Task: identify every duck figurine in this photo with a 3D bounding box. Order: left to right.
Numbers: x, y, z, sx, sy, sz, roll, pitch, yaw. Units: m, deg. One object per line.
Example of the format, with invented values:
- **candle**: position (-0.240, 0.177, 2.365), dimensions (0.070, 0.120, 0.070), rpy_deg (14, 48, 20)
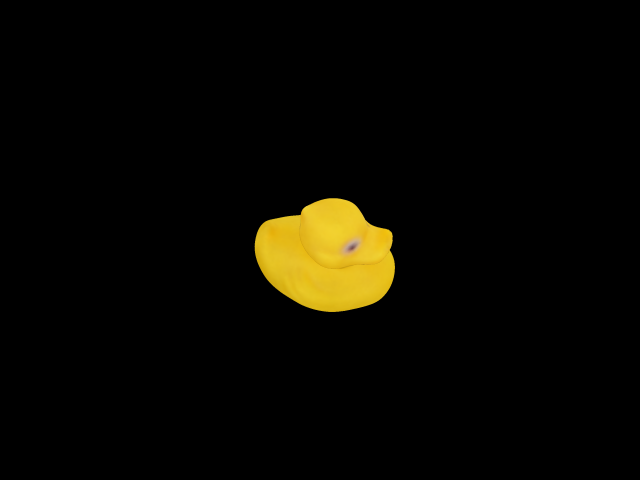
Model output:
- **duck figurine**: position (0.004, 0.001, 0.400), dimensions (0.104, 0.086, 0.077), rpy_deg (14, 64, 7)
